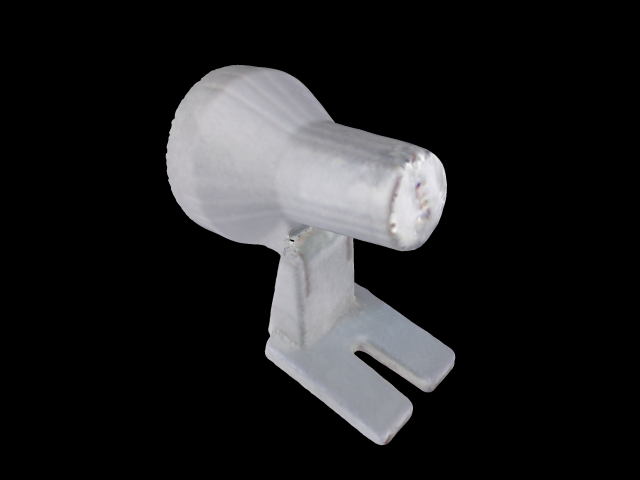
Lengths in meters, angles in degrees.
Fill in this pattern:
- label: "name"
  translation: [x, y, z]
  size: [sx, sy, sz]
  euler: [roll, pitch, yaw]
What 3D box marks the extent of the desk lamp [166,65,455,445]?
- label: "desk lamp"
  translation: [0.004, 0.001, 0.400]
  size: [0.202, 0.214, 0.118]
  euler: [32, 54, 27]
